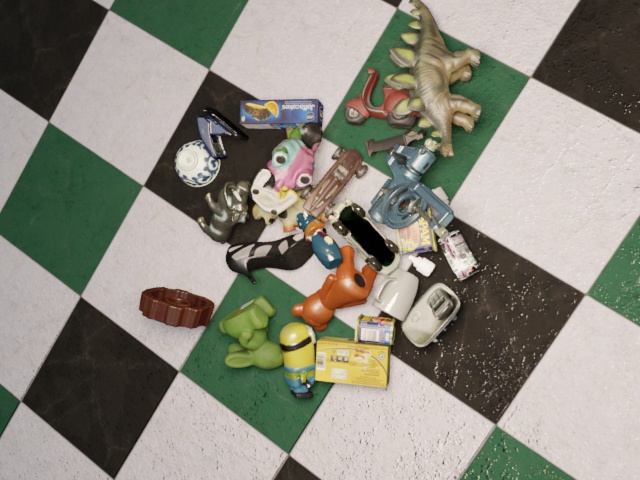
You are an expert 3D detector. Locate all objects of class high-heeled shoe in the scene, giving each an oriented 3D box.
[{"bbox_3d":[-0.113,0.013,1.328,0.249,0.086,0.145,-33,50,-6],"label":"high-heeled shoe"}]

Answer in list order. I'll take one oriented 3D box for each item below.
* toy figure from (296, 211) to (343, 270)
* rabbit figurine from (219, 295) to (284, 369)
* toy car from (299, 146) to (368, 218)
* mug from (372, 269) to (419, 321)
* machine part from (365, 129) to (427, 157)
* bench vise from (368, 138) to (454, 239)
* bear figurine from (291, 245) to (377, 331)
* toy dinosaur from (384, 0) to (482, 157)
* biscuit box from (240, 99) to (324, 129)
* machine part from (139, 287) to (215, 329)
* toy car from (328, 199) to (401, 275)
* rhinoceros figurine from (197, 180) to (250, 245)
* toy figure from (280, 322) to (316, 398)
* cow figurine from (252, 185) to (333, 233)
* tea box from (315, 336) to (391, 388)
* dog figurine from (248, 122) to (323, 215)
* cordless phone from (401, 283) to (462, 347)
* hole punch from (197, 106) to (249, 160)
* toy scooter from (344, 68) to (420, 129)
[{"bbox_3d":[-0.004,-0.003,1.214,0.064,0.057,0.155,-43,60,19],"label":"toy figure"},{"bbox_3d":[-0.160,0.247,1.297,0.159,0.121,0.170,-31,97,4],"label":"rabbit figurine"},{"bbox_3d":[0.034,-0.136,1.245,0.089,0.053,0.202,41,63,-4],"label":"toy car"},{"bbox_3d":[0.171,0.117,1.228,0.081,0.109,0.107,20,79,54],"label":"mug"},{"bbox_3d":[0.177,-0.229,1.251,0.139,0.084,0.039,-11,110,21],"label":"machine part"},{"bbox_3d":[0.213,-0.097,1.150,0.223,0.128,0.241,-46,46,10],"label":"bench vise"},{"bbox_3d":[0.033,0.124,1.266,0.120,0.132,0.196,34,132,-21],"label":"bear figurine"},{"bbox_3d":[0.246,-0.377,1.185,0.199,0.105,0.471,3,63,-2],"label":"toy dinosaur"},{"bbox_3d":[-0.094,-0.308,1.320,0.203,0.059,0.062,2,90,13],"label":"biscuit box"},{"bbox_3d":[-0.352,0.165,1.317,0.180,0.179,0.056,17,95,13],"label":"machine part"},{"bbox_3d":[0.102,-0.005,1.216,0.073,0.056,0.201,-46,101,-9],"label":"toy car"},{"bbox_3d":[-0.224,-0.071,1.306,0.112,0.073,0.190,49,124,23],"label":"rhinoceros figurine"},{"bbox_3d":[-0.050,0.285,1.275,0.082,0.089,0.180,4,96,35],"label":"toy figure"},{"bbox_3d":[-0.073,-0.085,1.298,0.195,0.085,0.127,-13,90,14],"label":"cow figurine"},{"bbox_3d":[0.079,0.284,1.260,0.170,0.068,0.098,4,90,13],"label":"tea box"},{"bbox_3d":[-0.071,-0.180,1.241,0.108,0.219,0.191,36,121,-16],"label":"dog figurine"},{"bbox_3d":[0.244,0.173,1.164,0.089,0.184,0.146,42,98,7],"label":"cordless phone"},{"bbox_3d":[-0.253,-0.261,1.326,0.116,0.142,0.092,44,103,-1],"label":"hole punch"},{"bbox_3d":[0.149,-0.333,1.257,0.184,0.075,0.135,9,89,18],"label":"toy scooter"}]
